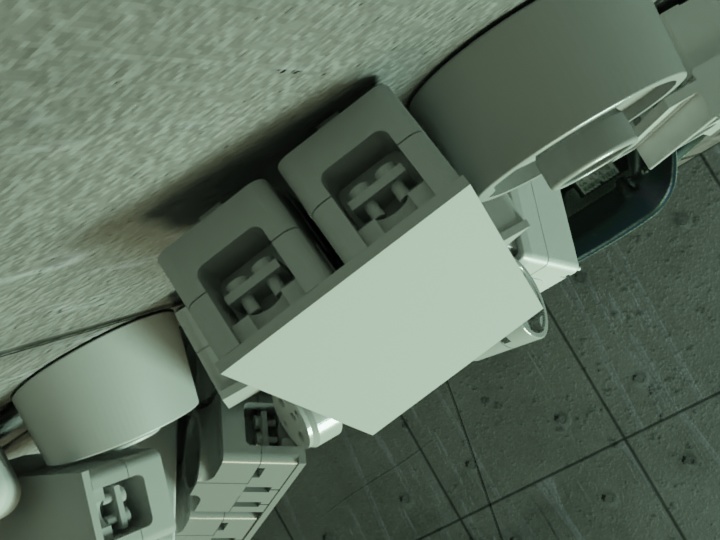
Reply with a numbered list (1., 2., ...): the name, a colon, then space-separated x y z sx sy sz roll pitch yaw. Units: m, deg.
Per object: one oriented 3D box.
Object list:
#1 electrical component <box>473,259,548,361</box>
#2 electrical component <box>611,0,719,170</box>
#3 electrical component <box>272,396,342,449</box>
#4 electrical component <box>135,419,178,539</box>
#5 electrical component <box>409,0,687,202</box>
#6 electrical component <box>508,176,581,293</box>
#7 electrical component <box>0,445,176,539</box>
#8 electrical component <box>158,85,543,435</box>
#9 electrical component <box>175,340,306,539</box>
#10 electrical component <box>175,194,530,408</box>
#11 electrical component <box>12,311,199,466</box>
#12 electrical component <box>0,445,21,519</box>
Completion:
1. electrical component: 0.082 0.025 0.668 0.047 0.055 0.055 -27 176 29
2. electrical component: 0.177 -0.105 0.589 0.079 0.063 0.121 -30 174 -3
3. electrical component: -0.019 0.077 0.650 0.055 0.045 0.045 -27 173 -25
4. electrical component: -0.162 0.140 0.739 0.056 0.108 0.109 5 160 -20
5. electrical component: 0.082 -0.068 0.443 0.108 0.060 0.108 -30 174 -3
6. electrical component: 0.098 -0.033 0.727 0.061 0.096 0.062 11 149 -35
7. electrical component: -0.182 0.166 0.639 0.186 0.105 0.060 -12 -179 41
8. electrical component: 0.005 0.004 0.456 0.105 0.060 0.186 -37 158 5
9. electrical component: -0.097 0.120 0.742 0.060 0.105 0.186 5 146 -20
10. electrical component: -0.009 0.004 0.612 0.186 0.060 0.105 -29 174 -9
11. electrical component: -0.141 0.066 0.600 0.099 0.064 0.099 -20 -176 2
12. electrical component: -0.229 0.120 0.551 0.095 0.053 0.059 -29 174 -13
